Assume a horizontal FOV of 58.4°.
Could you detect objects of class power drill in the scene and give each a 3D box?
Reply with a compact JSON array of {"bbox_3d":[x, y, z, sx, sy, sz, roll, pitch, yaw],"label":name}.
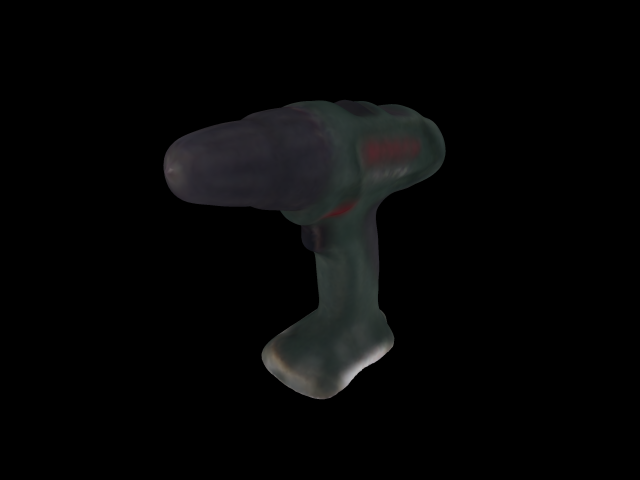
[{"bbox_3d":[0.004,0.001,0.400,0.075,0.208,0.230,24,38,35],"label":"power drill"}]
